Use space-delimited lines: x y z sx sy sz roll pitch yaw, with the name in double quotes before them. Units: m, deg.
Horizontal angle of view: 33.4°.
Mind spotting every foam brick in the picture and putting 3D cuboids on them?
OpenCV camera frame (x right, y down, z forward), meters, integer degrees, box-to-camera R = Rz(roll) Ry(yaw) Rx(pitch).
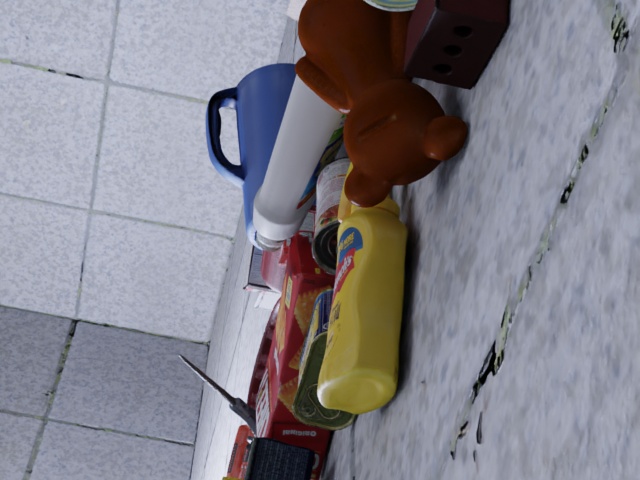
"foam brick" 0.095 -0.151 0.749 0.078 0.053 0.051 113 166 -61

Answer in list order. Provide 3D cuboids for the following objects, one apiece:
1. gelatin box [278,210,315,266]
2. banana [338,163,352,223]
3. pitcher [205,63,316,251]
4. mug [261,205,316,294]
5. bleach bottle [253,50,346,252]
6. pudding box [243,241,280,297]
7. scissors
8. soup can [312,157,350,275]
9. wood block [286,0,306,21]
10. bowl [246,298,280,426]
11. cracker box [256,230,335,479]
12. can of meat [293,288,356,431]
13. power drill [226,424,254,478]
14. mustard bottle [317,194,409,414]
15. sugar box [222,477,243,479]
"gelatin box" -0.008 0.002 1.215 0.089 0.073 0.030 -90 13 -55
"banana" 0.052 -0.090 0.980 0.197 0.037 0.070 -73 5 -53
"pitcher" -0.058 -0.106 1.417 0.144 0.149 0.243 42 -144 -47
"mug" -0.023 0.022 1.286 0.117 0.093 0.081 54 146 38
"bleach bottle" -0.011 -0.093 1.066 0.102 0.068 0.251 -48 -15 -52
"pudding box" -0.051 0.020 1.448 0.039 0.090 0.113 124 156 -71
"scissors" -0.079 0.199 1.165 0.016 0.201 0.096 -39 42 10
"soup can" 0.028 -0.023 1.001 0.102 0.068 0.069 -87 11 -51
"wood block" 0.046 -0.316 1.086 0.090 0.090 0.206 128 163 -72
"bowl" -0.042 0.152 1.289 0.162 0.055 0.162 -165 91 -82
"cracker box" -0.016 0.113 1.108 0.164 0.072 0.214 -101 23 -73
"can of meat" 0.012 0.106 0.968 0.084 0.057 0.102 -88 12 -63
"power drill" -0.081 0.277 1.410 0.188 0.057 0.184 125 159 -75
"mustard bottle" 0.039 0.037 0.865 0.096 0.058 0.191 116 164 -60
"sugar box" -0.061 0.314 1.060 0.176 0.093 0.048 -91 14 -61
